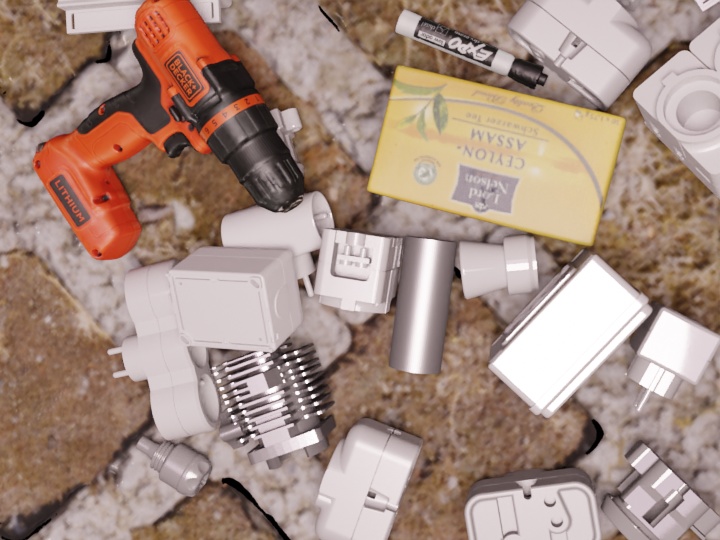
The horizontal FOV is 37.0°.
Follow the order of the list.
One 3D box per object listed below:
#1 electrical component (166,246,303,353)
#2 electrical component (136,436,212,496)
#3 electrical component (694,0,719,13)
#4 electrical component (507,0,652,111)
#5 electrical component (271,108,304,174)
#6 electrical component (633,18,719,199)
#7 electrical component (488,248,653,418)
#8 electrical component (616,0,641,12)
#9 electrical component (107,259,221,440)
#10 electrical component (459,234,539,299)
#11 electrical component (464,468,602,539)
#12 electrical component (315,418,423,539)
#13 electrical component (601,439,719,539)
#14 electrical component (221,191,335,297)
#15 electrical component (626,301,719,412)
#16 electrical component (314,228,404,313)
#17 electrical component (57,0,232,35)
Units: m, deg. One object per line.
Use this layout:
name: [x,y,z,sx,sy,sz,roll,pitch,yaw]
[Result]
electrical component: [-0.096,0.019,0.801,0.096,0.061,0.061,2,114,23]
electrical component: [-0.151,0.153,0.860,0.061,0.035,0.035,29,97,9]
electrical component: [0.269,-0.224,0.761,0.081,0.064,0.042,-33,88,9]
electrical component: [0.163,-0.170,0.785,0.095,0.054,0.059,40,98,5]
electrical component: [-0.071,-0.087,0.832,0.066,0.048,0.055,-19,82,9]
electrical component: [0.279,-0.134,0.747,0.150,0.062,0.089,-41,60,9]
electrical component: [0.147,0.042,0.768,0.056,0.109,0.108,43,98,3]
electrical component: [0.199,-0.226,0.775,0.048,0.066,0.055,30,77,6]
electrical component: [-0.163,0.066,0.849,0.074,0.052,0.138,-13,90,10]
electrical component: [0.104,-0.003,0.806,0.055,0.045,0.045,-6,91,9]
electrical component: [0.129,0.182,0.802,0.095,0.059,0.053,-9,91,10]
electrical component: [0.004,0.166,0.825,0.059,0.054,0.095,20,95,8]
electrical component: [0.216,0.173,0.790,0.078,0.058,0.057,44,95,5]
electrical component: [-0.058,-0.014,0.832,0.077,0.044,0.079,-13,103,19]
electrical component: [0.219,0.068,0.780,0.047,0.066,0.076,28,96,7]
electrical component: [0.000,0.000,0.801,0.050,0.089,0.055,9,94,9]
electrical component: [-0.165,-0.224,0.832,0.121,0.063,0.078,-2,92,9]
